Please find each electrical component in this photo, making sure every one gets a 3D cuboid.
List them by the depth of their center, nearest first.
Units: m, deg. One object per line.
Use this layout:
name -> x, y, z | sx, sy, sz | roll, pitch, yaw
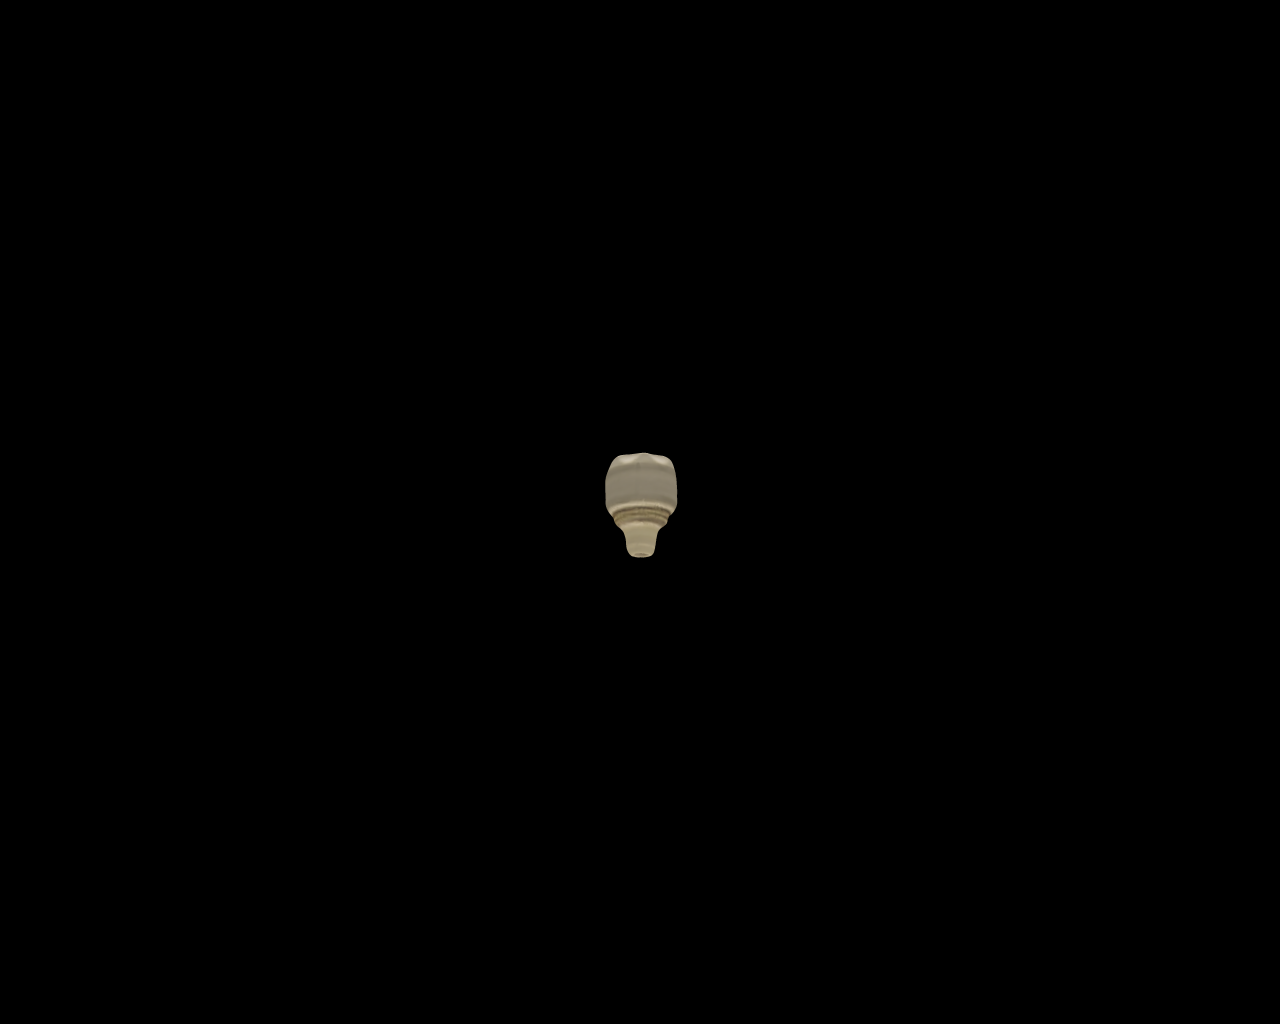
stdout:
electrical component -> 0.001, -0.003, 0.650 | 0.043, 0.062, 0.043 | 0, -17, 0
